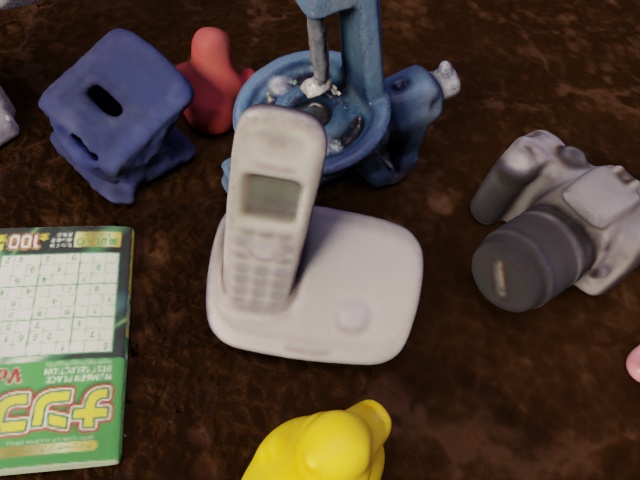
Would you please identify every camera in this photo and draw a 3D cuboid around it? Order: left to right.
[{"bbox_3d":[0.183,-0.014,0.467,0.137,0.101,0.143,-27,64,-27],"label":"camera"}]

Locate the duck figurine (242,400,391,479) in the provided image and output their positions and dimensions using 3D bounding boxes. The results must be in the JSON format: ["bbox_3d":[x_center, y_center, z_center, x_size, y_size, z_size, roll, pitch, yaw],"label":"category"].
[{"bbox_3d":[0.000,0.132,0.333,0.105,0.086,0.077,-30,65,-28],"label":"duck figurine"}]

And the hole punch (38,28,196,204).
[{"bbox_3d":[-0.164,-0.102,0.466,0.108,0.091,0.101,41,57,18],"label":"hole punch"}]

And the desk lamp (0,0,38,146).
[{"bbox_3d":[-0.286,-0.162,0.407,0.117,0.213,0.203,29,54,10],"label":"desk lamp"}]

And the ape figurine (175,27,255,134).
[{"bbox_3d":[-0.095,-0.148,0.513,0.078,0.092,0.076,16,53,0],"label":"ape figurine"}]

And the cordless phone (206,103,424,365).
[{"bbox_3d":[0.003,0.001,0.366,0.147,0.185,0.094,7,53,-7],"label":"cordless phone"}]

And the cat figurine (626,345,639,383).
[{"bbox_3d":[0.292,0.067,0.420,0.067,0.118,0.128,29,54,10],"label":"cat figurine"}]

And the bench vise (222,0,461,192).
[{"bbox_3d":[0.021,-0.128,0.442,0.121,0.220,0.208,41,57,18],"label":"bench vise"}]
